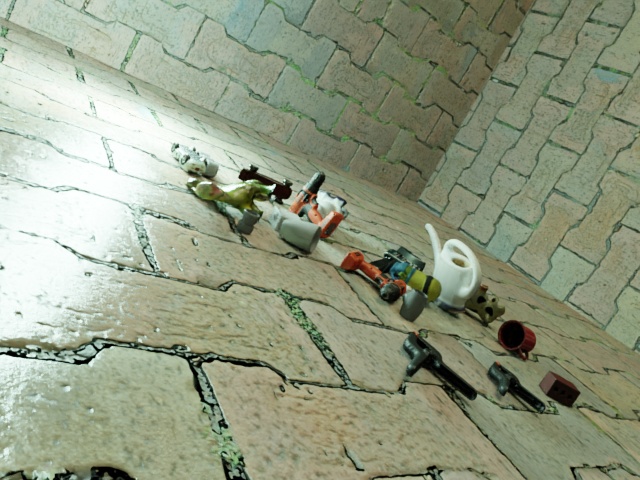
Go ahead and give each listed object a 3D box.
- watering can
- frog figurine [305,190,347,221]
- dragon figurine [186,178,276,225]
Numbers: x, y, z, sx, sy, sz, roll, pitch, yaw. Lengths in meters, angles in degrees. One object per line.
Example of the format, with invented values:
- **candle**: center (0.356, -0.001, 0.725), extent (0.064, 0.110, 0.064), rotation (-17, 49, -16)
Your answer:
- **watering can**: center (0.414, 0.095, 1.679), extent (0.104, 0.221, 0.353), rotation (5, 21, -19)
- **frog figurine**: center (0.006, -0.093, 1.854), extent (0.137, 0.120, 0.163), rotation (38, 49, 2)
- **dragon figurine**: center (-0.261, -0.144, 1.490), extent (0.242, 0.122, 0.412), rotation (19, 6, -5)
